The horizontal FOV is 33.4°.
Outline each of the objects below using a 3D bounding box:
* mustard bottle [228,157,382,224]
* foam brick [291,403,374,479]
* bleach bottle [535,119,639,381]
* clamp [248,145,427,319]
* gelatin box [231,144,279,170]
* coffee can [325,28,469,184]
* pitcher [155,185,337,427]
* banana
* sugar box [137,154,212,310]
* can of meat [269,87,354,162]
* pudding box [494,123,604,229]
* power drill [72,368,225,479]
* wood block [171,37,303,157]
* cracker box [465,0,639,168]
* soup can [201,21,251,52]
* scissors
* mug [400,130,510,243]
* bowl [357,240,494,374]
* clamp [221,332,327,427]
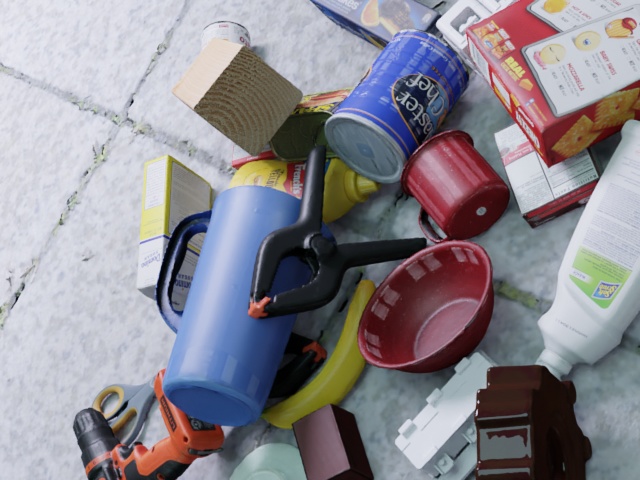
[{"bbox_3d":[-0.016,-0.057,1.243,0.192,0.058,0.096,-5,46,31],"label":"mustard bottle"},{"bbox_3d":[0.012,0.217,1.094,0.051,0.053,0.078,-31,53,18],"label":"foam brick"},{"bbox_3d":[0.274,0.016,1.011,0.103,0.068,0.251,31,89,40],"label":"bleach bottle"},{"bbox_3d":[-0.007,0.001,1.120,0.209,0.036,0.164,-37,80,-28],"label":"clamp"},{"bbox_3d":[-0.070,-0.132,1.337,0.073,0.030,0.089,-11,61,31],"label":"gelatin box"},{"bbox_3d":[0.085,-0.146,1.167,0.103,0.102,0.140,17,60,38],"label":"coffee can"},{"bbox_3d":[-0.094,0.070,1.153,0.149,0.144,0.242,-26,39,48],"label":"pitcher"},{"bbox_3d":[0.009,0.134,1.135,0.069,0.037,0.198,42,89,-2],"label":"banana"},{"bbox_3d":[-0.177,-0.006,1.306,0.048,0.093,0.176,-14,60,29],"label":"sugar box"},{"bbox_3d":[0.001,-0.137,1.250,0.102,0.057,0.083,-3,26,33],"label":"can of meat"},{"bbox_3d":[0.237,-0.080,1.098,0.090,0.039,0.113,-26,57,20],"label":"pudding box"},{"bbox_3d":[-0.198,0.227,1.199,0.188,0.057,0.184,-49,58,28],"label":"power drill"},{"bbox_3d":[-0.101,-0.170,1.239,0.091,0.090,0.206,-52,19,1],"label":"wood block"},{"bbox_3d":[0.279,-0.190,1.072,0.213,0.072,0.164,-28,54,0],"label":"cracker box"},{"bbox_3d":[-0.124,-0.226,1.396,0.069,0.068,0.102,-17,58,27],"label":"soup can"},{"bbox_3d":[-0.210,0.168,1.292,0.096,0.016,0.202,36,90,40],"label":"scissors"},{"bbox_3d":[0.139,-0.045,1.123,0.081,0.093,0.117,54,132,34],"label":"mug"},{"bbox_3d":[0.117,0.078,1.070,0.162,0.055,0.162,-31,31,21],"label":"bowl"},{"bbox_3d":[-0.074,0.155,1.192,0.172,0.039,0.120,-13,62,29],"label":"clamp"}]
